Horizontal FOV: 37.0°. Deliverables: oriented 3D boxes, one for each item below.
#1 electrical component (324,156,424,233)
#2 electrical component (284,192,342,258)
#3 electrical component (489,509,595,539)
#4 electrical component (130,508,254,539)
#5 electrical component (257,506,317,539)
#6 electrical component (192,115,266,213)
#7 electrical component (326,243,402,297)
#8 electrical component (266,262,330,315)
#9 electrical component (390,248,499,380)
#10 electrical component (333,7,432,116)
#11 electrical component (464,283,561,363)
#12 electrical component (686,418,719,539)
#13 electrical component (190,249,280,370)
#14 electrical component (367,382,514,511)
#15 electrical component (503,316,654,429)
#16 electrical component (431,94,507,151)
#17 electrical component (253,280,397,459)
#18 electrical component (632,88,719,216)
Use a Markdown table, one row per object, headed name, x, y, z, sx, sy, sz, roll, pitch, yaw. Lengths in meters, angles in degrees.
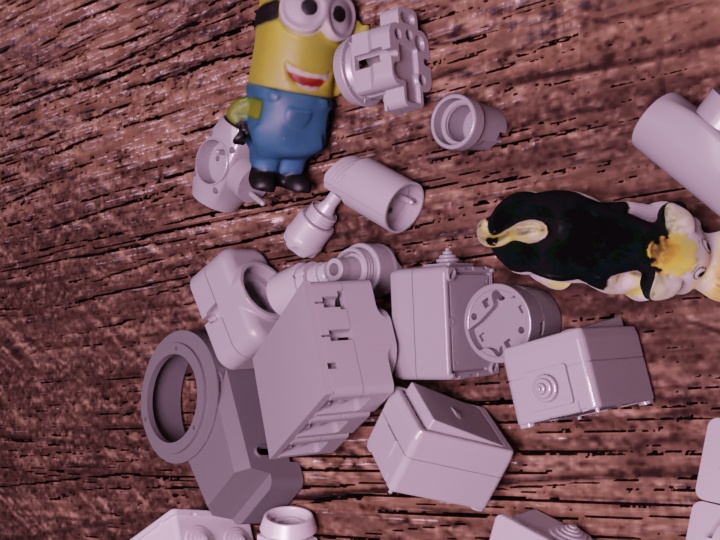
| name | x | y | z | sx | sy | sz | roll | pitch | yaw |
| --- | --- | --- | --- | --- | --- | --- | --- | --- | --- |
| electrical component | 0.007 | -0.065 | 0.855 | 0.081 | 0.043 | 0.043 | 33 | 110 | 36 |
| electrical component | -0.036 | -0.041 | 0.898 | 0.061 | 0.035 | 0.035 | -52 | 59 | 24 |
| electrical component | 0.131 | 0.222 | 0.741 | 0.100 | 0.048 | 0.099 | 22 | 103 | 39 |
| electrical component | -0.150 | 0.252 | 0.949 | 0.100 | 0.100 | 0.048 | -39 | 53 | 33 |
| electrical component | -0.061 | 0.233 | 0.908 | 0.066 | 0.048 | 0.055 | 10 | 103 | 41 |
| electrical component | -0.105 | -0.085 | 0.951 | 0.079 | 0.044 | 0.077 | 39 | 113 | 34 |
| electrical component | 0.000 | 0.000 | 0.848 | 0.043 | 0.062 | 0.043 | -1 | 89 | 41 |
| electrical component | -0.043 | 0.012 | 0.899 | 0.078 | 0.040 | 0.040 | -24 | 74 | 37 |
| electrical component | 0.059 | 0.032 | 0.797 | 0.061 | 0.062 | 0.096 | -5 | 86 | 41 |
| electrical component | 0.017 | -0.159 | 0.841 | 0.057 | 0.058 | 0.078 | -8 | 84 | 37 |
| electrical component | 0.110 | 0.037 | 0.763 | 0.055 | 0.047 | 0.055 | 0 | 89 | 40 |
| electrical component | 0.238 | 0.168 | 0.618 | 0.089 | 0.062 | 0.150 | 6 | 78 | 40 |
| electrical component | -0.100 | 0.031 | 0.938 | 0.059 | 0.054 | 0.095 | -38 | 66 | 33 |
| electrical component | 0.064 | 0.127 | 0.775 | 0.061 | 0.096 | 0.061 | -66 | 25 | 18 |
| electrical component | 0.139 | 0.066 | 0.705 | 0.062 | 0.096 | 0.061 | -21 | 75 | 38 |
| electrical component | 0.081 | -0.106 | 0.791 | 0.040 | 0.046 | 0.040 | -1 | 89 | 40 |
| electrical component | -0.029 | 0.079 | 0.831 | 0.150 | 0.062 | 0.089 | 126 | 136 | -56 |
| electrical component | 0.223 | -0.087 | 0.671 | 0.077 | 0.043 | 0.079 | 48 | 118 | 31 |
